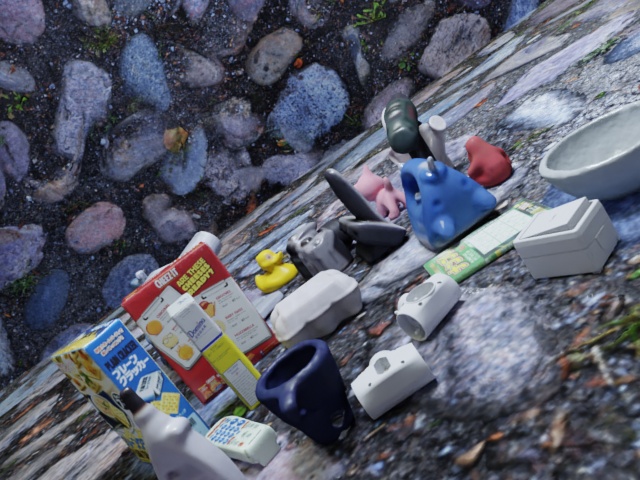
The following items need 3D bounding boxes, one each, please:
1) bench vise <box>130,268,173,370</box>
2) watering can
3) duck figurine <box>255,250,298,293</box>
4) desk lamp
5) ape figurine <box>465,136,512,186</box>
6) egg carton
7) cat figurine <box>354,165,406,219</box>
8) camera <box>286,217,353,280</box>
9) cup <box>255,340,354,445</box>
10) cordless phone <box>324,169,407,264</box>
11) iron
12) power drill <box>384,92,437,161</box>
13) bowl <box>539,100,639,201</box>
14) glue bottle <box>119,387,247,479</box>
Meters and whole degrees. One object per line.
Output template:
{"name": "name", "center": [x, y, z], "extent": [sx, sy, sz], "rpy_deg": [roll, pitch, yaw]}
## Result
{"name": "bench vise", "center": [-0.332, 0.168, 1.170], "extent": [0.207, 0.220, 0.122], "rpy_deg": [-27, 15, 33]}
{"name": "watering can", "center": [0.208, -0.216, 1.247], "extent": [0.172, 0.194, 0.101], "rpy_deg": [-26, 15, 34]}
{"name": "duck figurine", "center": [-0.111, 0.064, 1.294], "extent": [0.104, 0.086, 0.077], "rpy_deg": [-29, 14, 25]}
{"name": "desk lamp", "center": [-0.213, 0.102, 1.119], "extent": [0.117, 0.214, 0.204], "rpy_deg": [-21, 18, 47]}
{"name": "ape figurine", "center": [0.288, -0.142, 1.001], "extent": [0.078, 0.092, 0.076], "rpy_deg": [-33, 13, 7]}
{"name": "egg carton", "center": [-0.007, 0.108, 0.892], "extent": [0.150, 0.069, 0.107], "rpy_deg": [-37, 13, -8]}
{"name": "cat figurine", "center": [0.126, -0.107, 1.236], "extent": [0.067, 0.118, 0.127], "rpy_deg": [-39, 13, -17]}
{"name": "camera", "center": [0.011, 0.004, 1.162], "extent": [0.137, 0.101, 0.143], "rpy_deg": [-41, 14, -24]}
{"name": "cup", "center": [-0.008, 0.171, 0.596], "extent": [0.091, 0.095, 0.117], "rpy_deg": [-33, 13, 9]}
{"name": "cordless phone", "center": [0.066, -0.060, 1.057], "extent": [0.094, 0.185, 0.147], "rpy_deg": [-37, 13, -8]}
{"name": "iron", "center": [0.176, -0.078, 0.937], "extent": [0.118, 0.141, 0.258], "rpy_deg": [-36, 12, -4]}
{"name": "power drill", "center": [0.195, -0.189, 1.146], "extent": [0.075, 0.208, 0.230], "rpy_deg": [-30, 13, 20]}
{"name": "bowl", "center": [0.357, -0.097, 0.688], "extent": [0.167, 0.075, 0.167], "rpy_deg": [-33, 13, 9]}
{"name": "glue bottle", "center": [-0.152, 0.222, 0.605], "extent": [0.078, 0.173, 0.037], "rpy_deg": [-31, 13, 18]}
